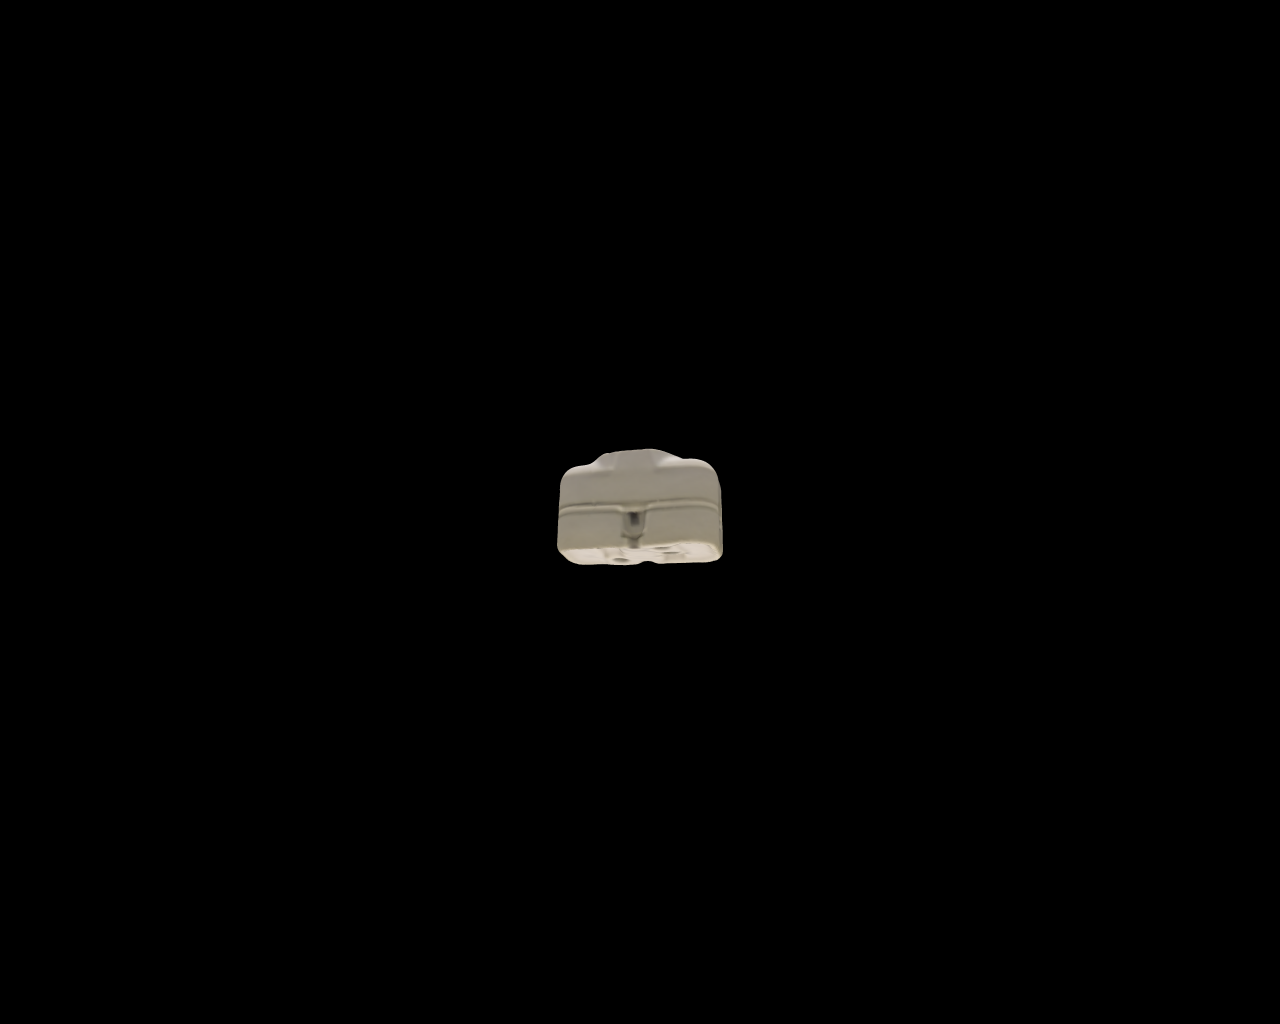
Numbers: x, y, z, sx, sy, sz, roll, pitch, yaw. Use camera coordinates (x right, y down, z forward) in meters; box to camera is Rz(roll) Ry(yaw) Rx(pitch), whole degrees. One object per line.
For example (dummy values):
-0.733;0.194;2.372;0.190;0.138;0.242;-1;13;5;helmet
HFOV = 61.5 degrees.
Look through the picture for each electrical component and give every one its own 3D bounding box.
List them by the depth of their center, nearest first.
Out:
0.001;-0.003;0.650;0.095;0.059;0.053;-3;-15;9;electrical component
